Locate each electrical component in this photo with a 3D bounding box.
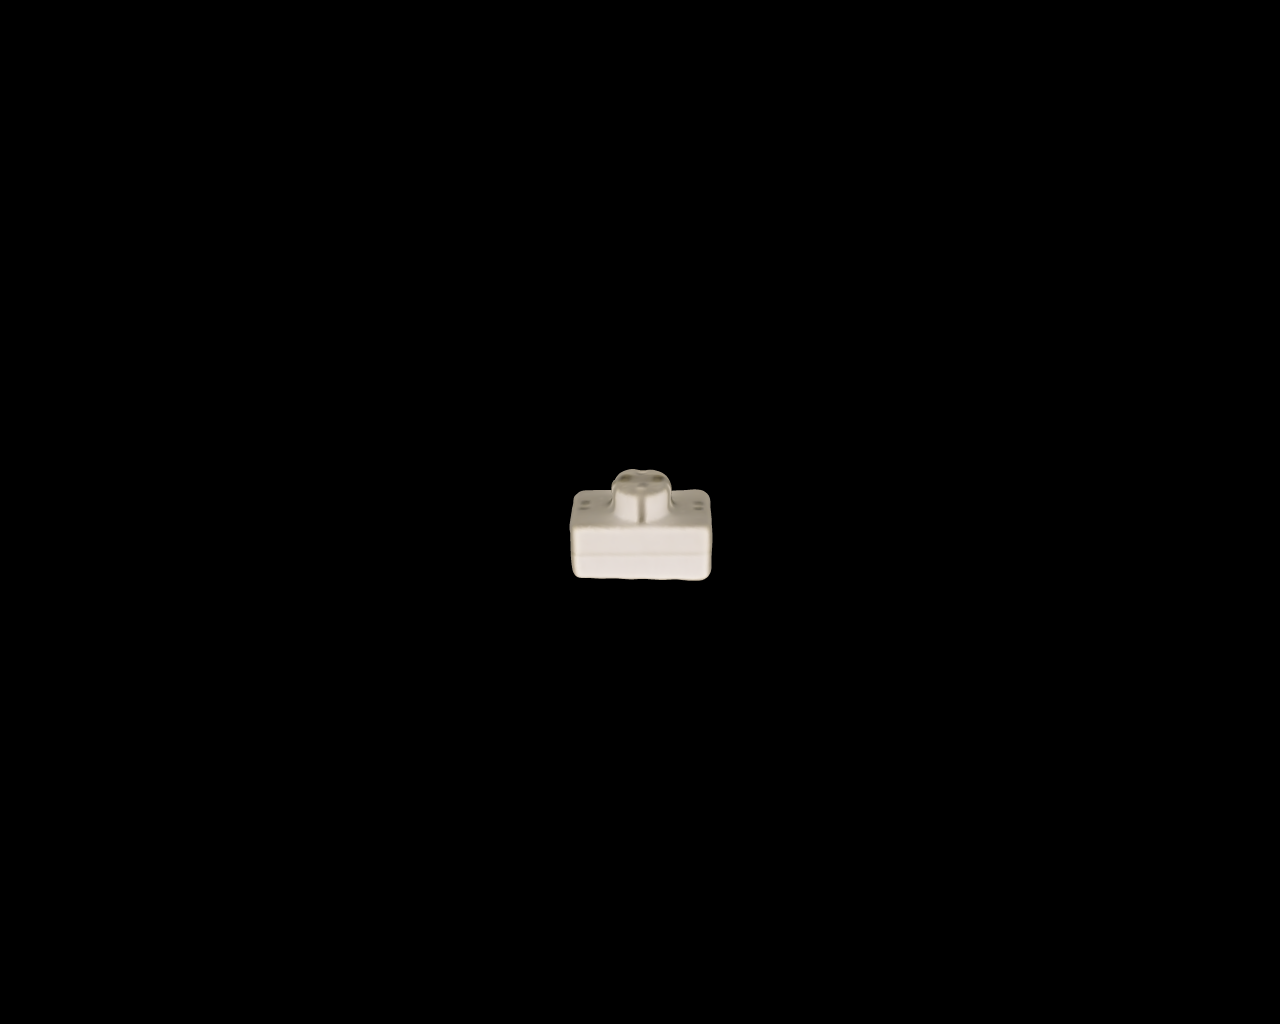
[{"bbox_3d":[0.001,-0.003,0.650,0.083,0.075,0.047,0,28,0],"label":"electrical component"}]
